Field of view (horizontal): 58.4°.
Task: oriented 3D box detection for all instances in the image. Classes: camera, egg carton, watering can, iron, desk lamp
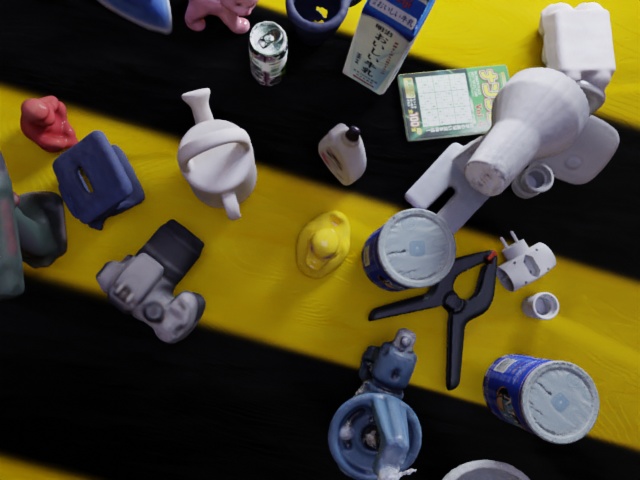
[{"bbox_3d":[-0.211,0.049,0.784,0.143,0.100,0.137,38,81,0],"label":"camera"},{"bbox_3d":[0.400,-0.298,0.899,0.107,0.069,0.150,-4,83,-6],"label":"egg carton"},{"bbox_3d":[-0.142,-0.114,0.763,0.101,0.194,0.173,-40,88,-8],"label":"watering can"},{"bbox_3d":[-0.306,-0.422,0.813,0.119,0.141,0.258,-41,88,-8],"label":"iron"},{"bbox_3d":[0.240,-0.113,0.788,0.118,0.213,0.203,43,81,1],"label":"desk lamp"}]

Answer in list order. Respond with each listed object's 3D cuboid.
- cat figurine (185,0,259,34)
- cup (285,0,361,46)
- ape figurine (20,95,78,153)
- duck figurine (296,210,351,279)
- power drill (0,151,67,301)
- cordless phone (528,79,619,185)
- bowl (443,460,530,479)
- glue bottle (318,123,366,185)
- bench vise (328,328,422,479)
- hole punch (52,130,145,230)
[{"bbox_3d":[-0.138,-0.359,0.832,0.128,0.117,0.067,0,83,-5],"label":"cat figurine"},{"bbox_3d":[0.005,-0.337,0.854,0.118,0.095,0.092,-17,85,-7],"label":"cup"},{"bbox_3d":[-0.385,-0.168,0.799,0.076,0.092,0.078,15,82,-3],"label":"ape figurine"},{"bbox_3d":[0.007,0.003,0.817,0.077,0.086,0.105,29,81,-1],"label":"duck figurine"},{"bbox_3d":[-0.396,-0.036,0.723,0.075,0.208,0.230,-9,84,-6],"label":"power drill"},{"bbox_3d":[0.370,-0.157,0.820,0.147,0.185,0.094,22,81,-2],"label":"cordless phone"},{"bbox_3d":[0.222,0.384,0.795,0.167,0.074,0.167,1,83,-5],"label":"bowl"},{"bbox_3d":[0.036,-0.127,0.792,0.037,0.173,0.078,-41,88,-8],"label":"glue bottle"},{"bbox_3d":[0.073,0.217,0.729,0.121,0.219,0.207,2,83,-5],"label":"bench vise"},{"bbox_3d":[-0.312,-0.081,0.795,0.101,0.091,0.109,-29,86,-8],"label":"hole punch"}]
